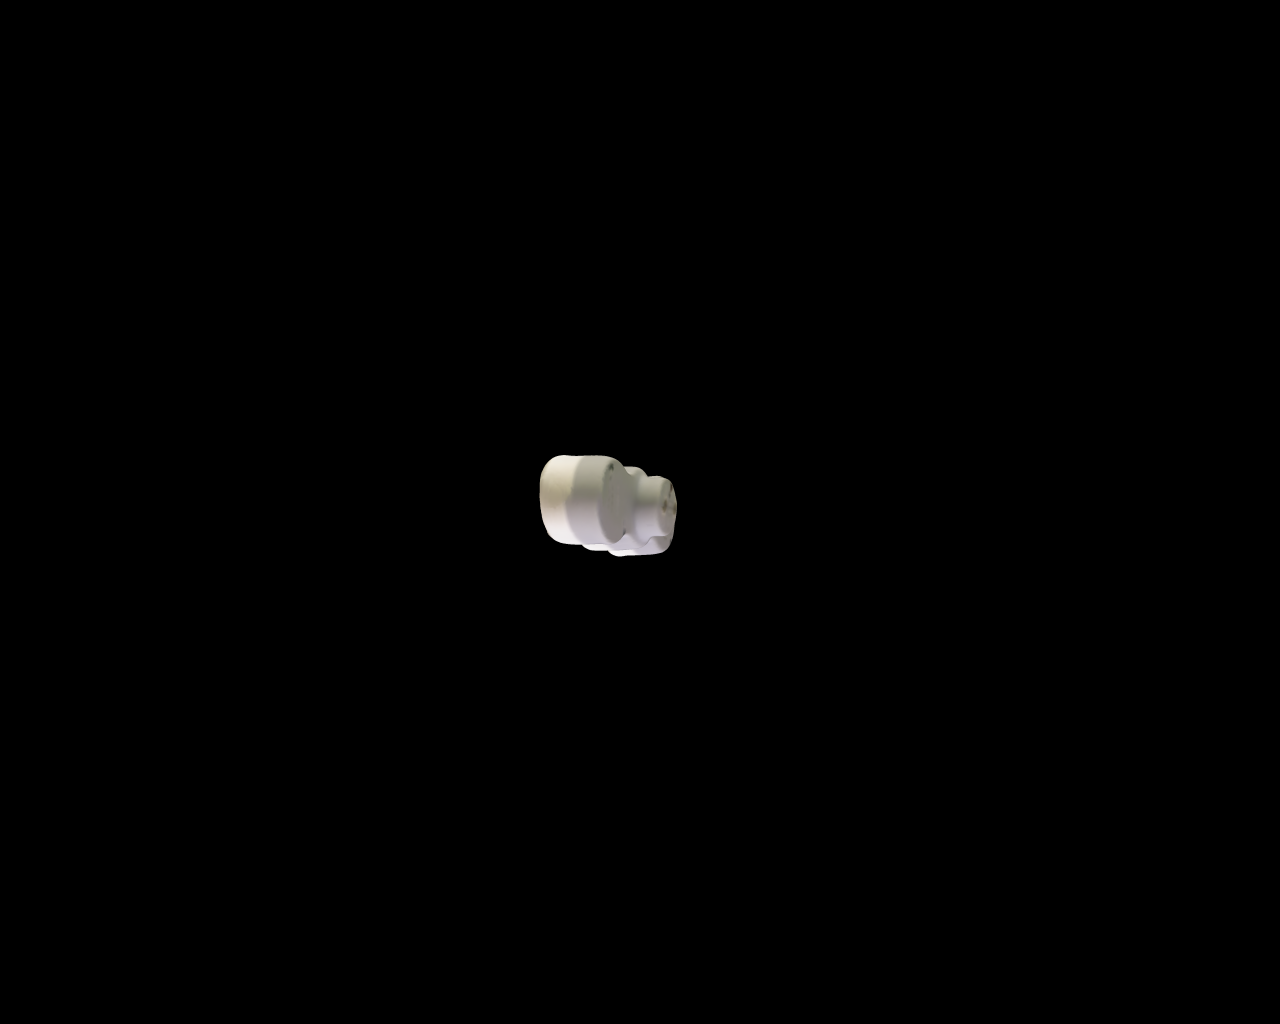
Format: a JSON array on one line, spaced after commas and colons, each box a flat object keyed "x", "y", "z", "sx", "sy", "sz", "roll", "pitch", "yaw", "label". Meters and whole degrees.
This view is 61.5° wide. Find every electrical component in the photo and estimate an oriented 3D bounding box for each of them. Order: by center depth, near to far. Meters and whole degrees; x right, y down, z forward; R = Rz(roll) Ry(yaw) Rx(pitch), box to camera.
[{"x": 0.001, "y": -0.003, "z": 0.650, "sx": 0.074, "sy": 0.052, "sz": 0.138, "roll": -2, "pitch": -7, "yaw": 19, "label": "electrical component"}]
